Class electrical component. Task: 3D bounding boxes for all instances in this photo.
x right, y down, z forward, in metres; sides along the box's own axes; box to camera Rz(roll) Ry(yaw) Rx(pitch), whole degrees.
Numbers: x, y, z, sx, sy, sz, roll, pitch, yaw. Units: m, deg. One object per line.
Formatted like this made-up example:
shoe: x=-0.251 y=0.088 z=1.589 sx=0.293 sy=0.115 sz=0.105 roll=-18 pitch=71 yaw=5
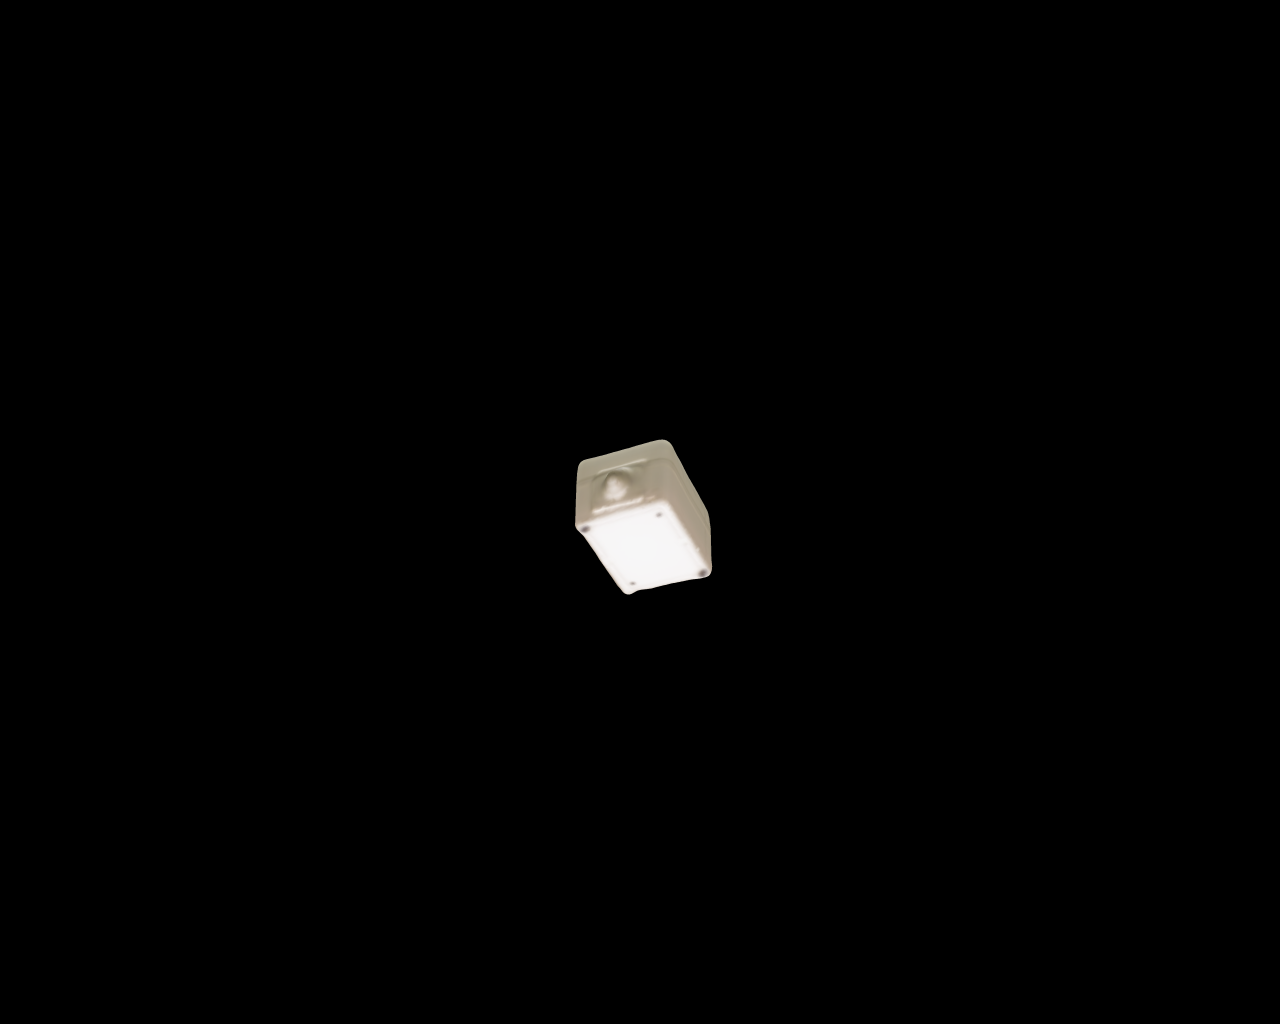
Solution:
electrical component: x=0.001 y=-0.003 z=0.650 sx=0.062 sy=0.061 sz=0.096 roll=-14 pitch=-42 yaw=17
